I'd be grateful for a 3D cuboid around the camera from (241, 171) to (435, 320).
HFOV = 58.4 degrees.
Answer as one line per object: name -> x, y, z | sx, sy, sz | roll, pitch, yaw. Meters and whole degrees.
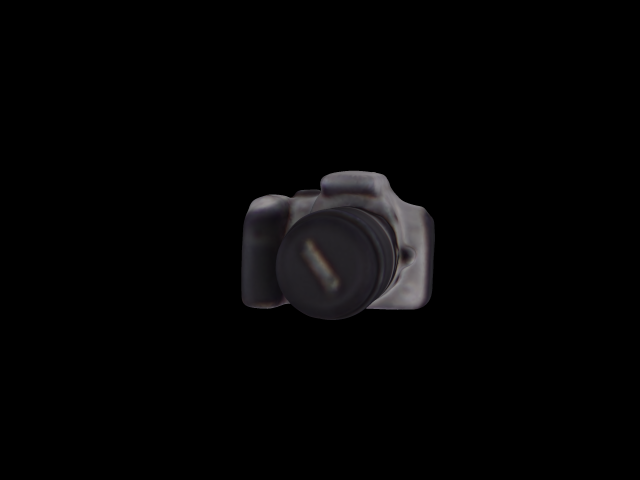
camera -> 0.004, 0.001, 0.400 | 0.143, 0.101, 0.137 | 1, 5, 16
